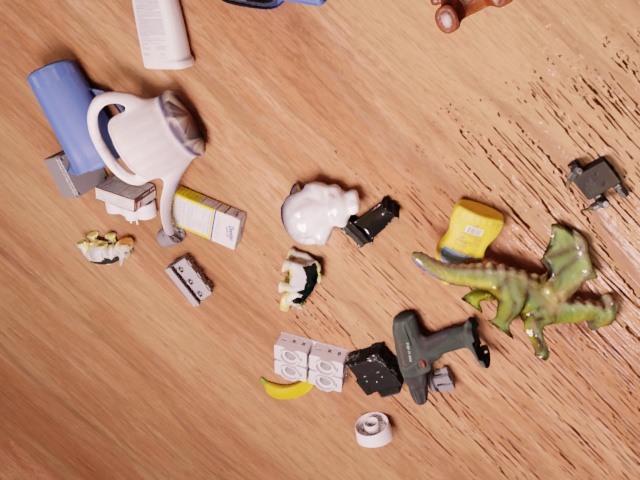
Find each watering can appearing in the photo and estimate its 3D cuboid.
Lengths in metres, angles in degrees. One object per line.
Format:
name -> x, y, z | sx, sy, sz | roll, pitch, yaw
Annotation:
watering can -> -0.349, -0.180, 1.132 | 0.223, 0.106, 0.342 | -23, 118, 12

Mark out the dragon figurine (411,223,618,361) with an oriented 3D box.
dragon figurine -> 0.403, 0.071, 0.993 | 0.408, 0.123, 0.241 | 37, 100, -9

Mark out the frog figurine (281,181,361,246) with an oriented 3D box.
frog figurine -> 0.003, -0.054, 1.076 | 0.159, 0.123, 0.136 | 5, 102, 33
